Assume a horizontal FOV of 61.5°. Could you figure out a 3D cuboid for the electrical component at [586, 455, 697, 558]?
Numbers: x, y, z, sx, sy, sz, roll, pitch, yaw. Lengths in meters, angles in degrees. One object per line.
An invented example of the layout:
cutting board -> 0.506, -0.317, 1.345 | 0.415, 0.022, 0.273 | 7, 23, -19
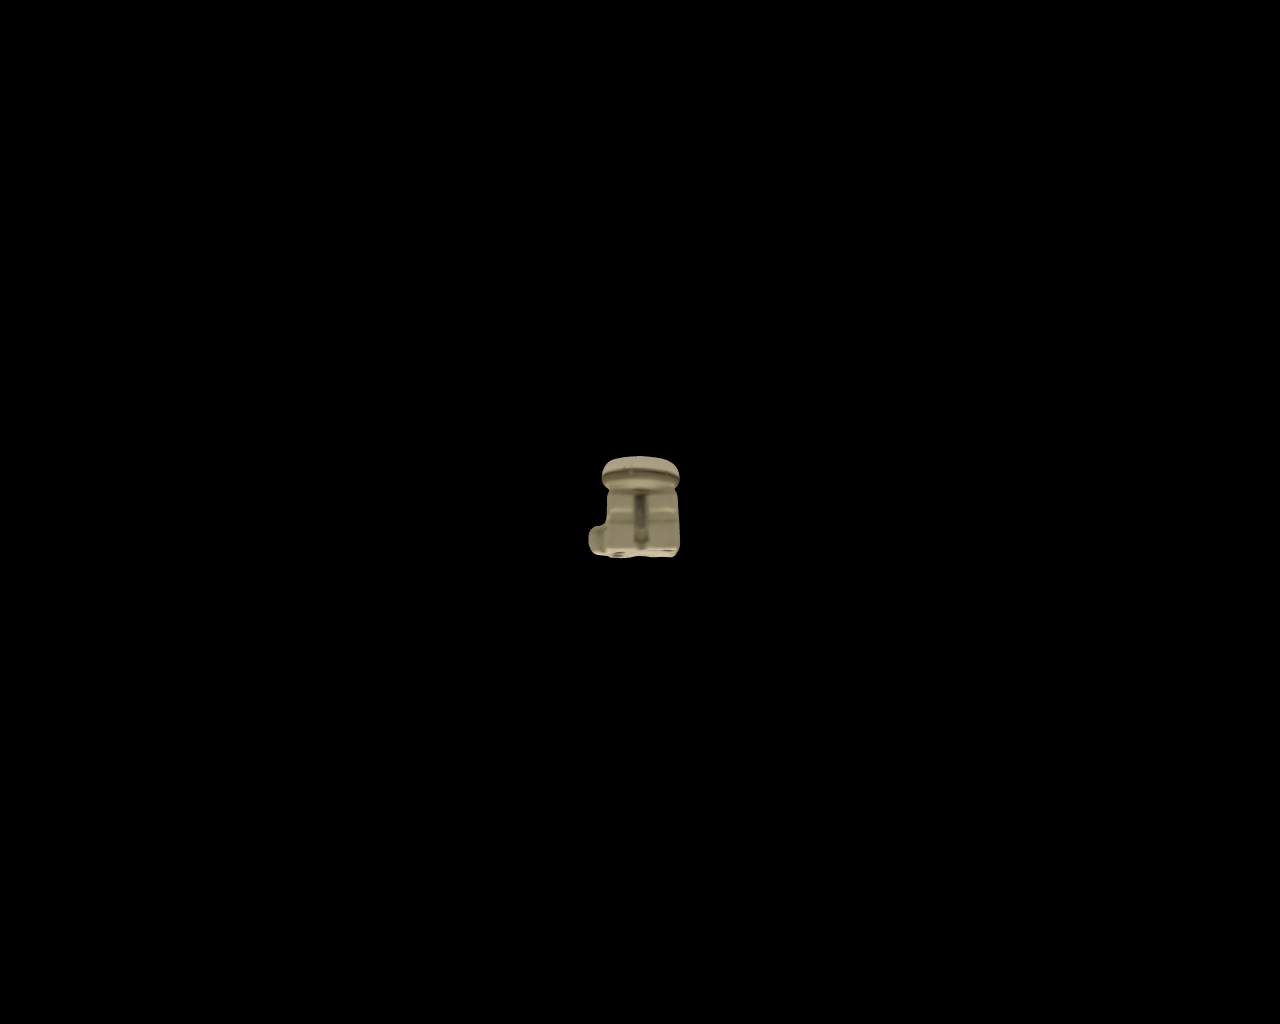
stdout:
electrical component -> 0.001, -0.003, 0.650 | 0.066, 0.055, 0.048 | 0, -11, -2
